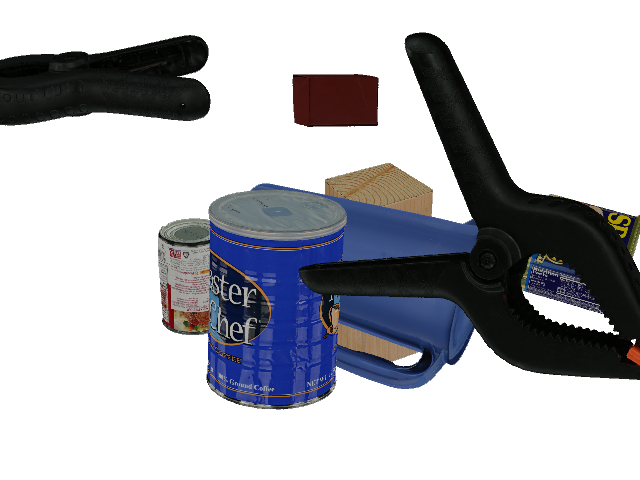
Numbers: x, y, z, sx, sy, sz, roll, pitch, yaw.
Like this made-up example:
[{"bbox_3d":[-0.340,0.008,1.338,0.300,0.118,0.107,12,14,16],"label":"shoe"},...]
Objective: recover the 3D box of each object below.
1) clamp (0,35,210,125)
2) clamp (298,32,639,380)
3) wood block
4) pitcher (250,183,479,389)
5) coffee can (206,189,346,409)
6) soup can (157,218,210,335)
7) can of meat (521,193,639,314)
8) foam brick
[{"bbox_3d":[-0.147,-0.102,0.671,0.171,0.039,0.120,1,20,3],"label":"clamp"},{"bbox_3d":[0.094,-0.003,0.562,0.210,0.165,0.036,29,25,25],"label":"clamp"},{"bbox_3d":[0.063,0.030,1.207,0.090,0.206,0.090,-16,32,-26],"label":"wood block"},{"bbox_3d":[0.033,0.032,1.020,0.243,0.145,0.149,15,20,19],"label":"pitcher"},{"bbox_3d":[-0.035,0.042,0.813,0.103,0.140,0.103,3,19,-1],"label":"coffee can"},{"bbox_3d":[-0.131,0.036,1.093,0.068,0.102,0.068,0,23,0],"label":"soup can"},{"bbox_3d":[0.225,0.011,0.918,0.084,0.057,0.102,16,45,16],"label":"can of meat"},{"bbox_3d":[0.015,-0.145,1.104,0.078,0.051,0.053,-3,13,-19],"label":"foam brick"}]
